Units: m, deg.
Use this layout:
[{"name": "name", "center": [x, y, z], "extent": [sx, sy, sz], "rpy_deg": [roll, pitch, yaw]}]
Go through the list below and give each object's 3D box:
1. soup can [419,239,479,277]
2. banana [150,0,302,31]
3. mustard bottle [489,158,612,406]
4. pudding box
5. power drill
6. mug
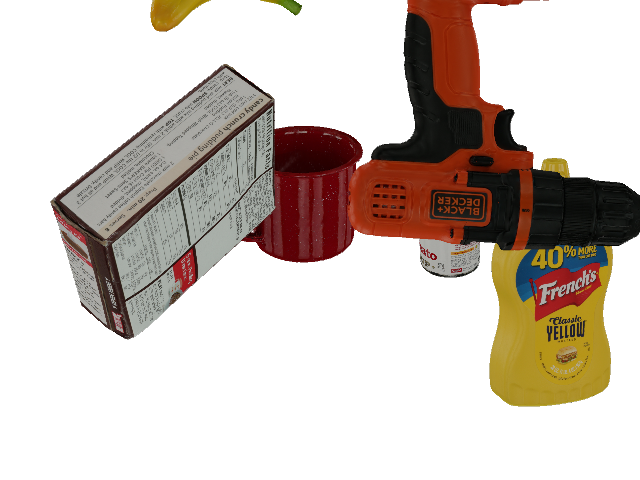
[{"name": "soup can", "center": [0.141, -0.019, 1.161], "extent": [0.068, 0.102, 0.068], "rpy_deg": [-3, 33, 2]}, {"name": "banana", "center": [-0.097, -0.236, 1.006], "extent": [0.197, 0.070, 0.037], "rpy_deg": [-22, -28, -46]}, {"name": "mustard bottle", "center": [0.182, 0.031, 0.837], "extent": [0.096, 0.192, 0.058], "rpy_deg": [-6, 15, -14]}, {"name": "pudding box", "center": [-0.070, -0.017, 0.512], "extent": [0.039, 0.113, 0.090], "rpy_deg": [34, -29, 20]}, {"name": "power drill", "center": [0.113, -0.087, 0.656], "extent": [0.184, 0.188, 0.057], "rpy_deg": [3, 3, 0]}, {"name": "mug", "center": [-0.024, -0.032, 0.840], "extent": [0.117, 0.081, 0.093], "rpy_deg": [-18, 34, -29]}]
